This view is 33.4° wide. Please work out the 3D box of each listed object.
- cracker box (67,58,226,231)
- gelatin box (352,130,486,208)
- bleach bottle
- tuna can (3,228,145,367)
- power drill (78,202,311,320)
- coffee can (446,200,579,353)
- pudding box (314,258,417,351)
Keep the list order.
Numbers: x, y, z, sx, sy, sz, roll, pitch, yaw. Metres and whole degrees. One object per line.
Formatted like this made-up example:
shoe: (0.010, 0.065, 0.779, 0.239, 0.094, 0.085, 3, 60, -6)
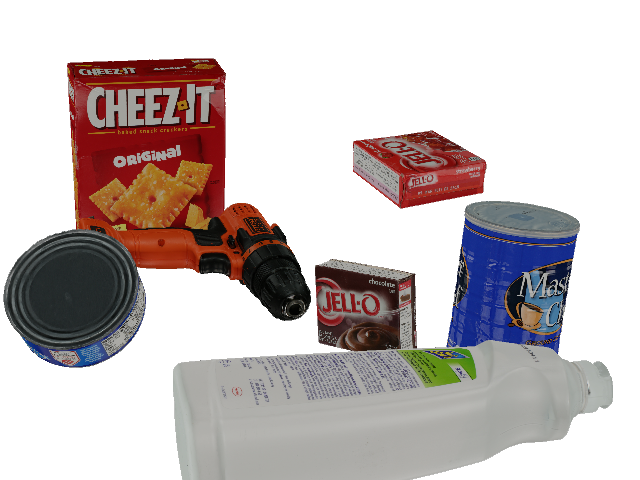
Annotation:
cracker box: (-0.189, -0.086, 1.174, 0.164, 0.214, 0.072, -5, 26, -18)
gelatin box: (0.076, -0.058, 0.835, 0.073, 0.030, 0.089, -10, 25, -20)
bleach bottle: (0.047, 0.098, 0.600, 0.250, 0.068, 0.103, -4, 20, -11)
tuna can: (-0.157, 0.037, 0.687, 0.086, 0.086, 0.034, 0, -30, 4)
power drill: (-0.115, 0.023, 0.946, 0.187, 0.057, 0.185, -2, 24, -20)
coffee can: (0.174, 0.044, 0.976, 0.103, 0.140, 0.103, 5, 16, -2)
pudding box: (0.048, 0.072, 1.141, 0.114, 0.090, 0.039, 8, 19, 36)
